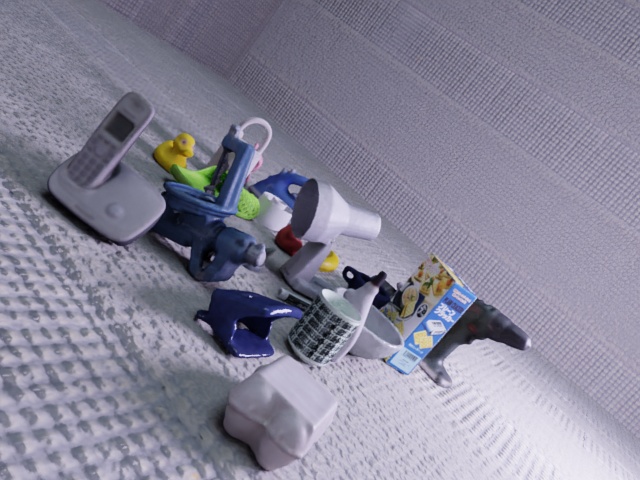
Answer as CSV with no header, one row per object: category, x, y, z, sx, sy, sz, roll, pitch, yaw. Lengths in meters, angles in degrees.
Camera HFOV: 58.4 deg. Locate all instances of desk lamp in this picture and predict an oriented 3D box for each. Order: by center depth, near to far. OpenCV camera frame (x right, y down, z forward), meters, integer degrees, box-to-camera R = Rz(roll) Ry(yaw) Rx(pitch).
desk lamp,0.011,0.004,1.153,0.204,0.213,0.117,31,14,-30

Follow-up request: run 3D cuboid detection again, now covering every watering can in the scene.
watering can,-0.201,-0.226,1.430,0.172,0.194,0.101,46,14,31

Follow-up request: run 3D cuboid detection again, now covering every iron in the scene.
iron,-0.063,-0.114,1.544,0.258,0.141,0.119,41,12,12

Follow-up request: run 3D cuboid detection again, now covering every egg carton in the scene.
egg carton,-0.043,0.192,0.652,0.107,0.069,0.151,41,12,11

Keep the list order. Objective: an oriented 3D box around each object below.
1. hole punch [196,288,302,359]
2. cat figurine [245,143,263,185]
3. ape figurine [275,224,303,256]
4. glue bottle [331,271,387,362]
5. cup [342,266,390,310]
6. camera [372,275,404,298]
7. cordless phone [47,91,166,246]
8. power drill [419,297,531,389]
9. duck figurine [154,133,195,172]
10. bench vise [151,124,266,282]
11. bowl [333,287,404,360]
hole punch,-0.095,0.099,0.787,0.101,0.091,0.109,44,13,26
cat figurine,-0.197,-0.217,1.590,0.067,0.117,0.127,36,12,-13
ape figurine,-0.053,-0.014,1.326,0.076,0.092,0.078,40,12,6
glue bottle,0.053,0.118,0.954,0.078,0.173,0.037,39,12,3
cup,0.075,0.120,1.199,0.117,0.095,0.092,42,12,16
camera,0.179,0.144,1.401,0.136,0.100,0.144,43,13,22
cordless phone,-0.266,-0.098,0.790,0.147,0.185,0.094,38,12,-1
power drill,0.315,0.220,1.260,0.229,0.208,0.076,46,14,33
duck figurine,-0.312,-0.198,1.261,0.078,0.086,0.104,26,17,-46
bench vise,-0.147,-0.056,0.898,0.207,0.219,0.121,38,12,-2
bowl,0.070,0.167,1.061,0.168,0.074,0.167,37,12,-9
